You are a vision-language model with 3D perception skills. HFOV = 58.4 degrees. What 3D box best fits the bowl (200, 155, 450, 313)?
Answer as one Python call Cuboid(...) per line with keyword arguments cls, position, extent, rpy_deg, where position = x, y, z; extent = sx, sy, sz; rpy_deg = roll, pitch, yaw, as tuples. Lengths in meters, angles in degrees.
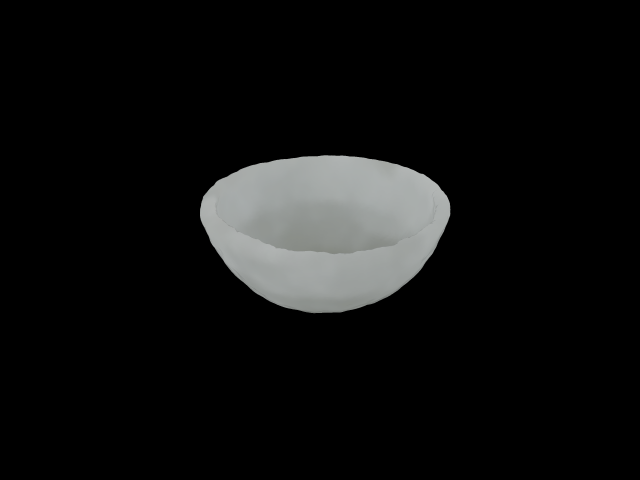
Cuboid(cls="bowl", position=(0.004, 0.001, 0.400), extent=(0.167, 0.075, 0.167), rpy_deg=(0, 28, 0))
